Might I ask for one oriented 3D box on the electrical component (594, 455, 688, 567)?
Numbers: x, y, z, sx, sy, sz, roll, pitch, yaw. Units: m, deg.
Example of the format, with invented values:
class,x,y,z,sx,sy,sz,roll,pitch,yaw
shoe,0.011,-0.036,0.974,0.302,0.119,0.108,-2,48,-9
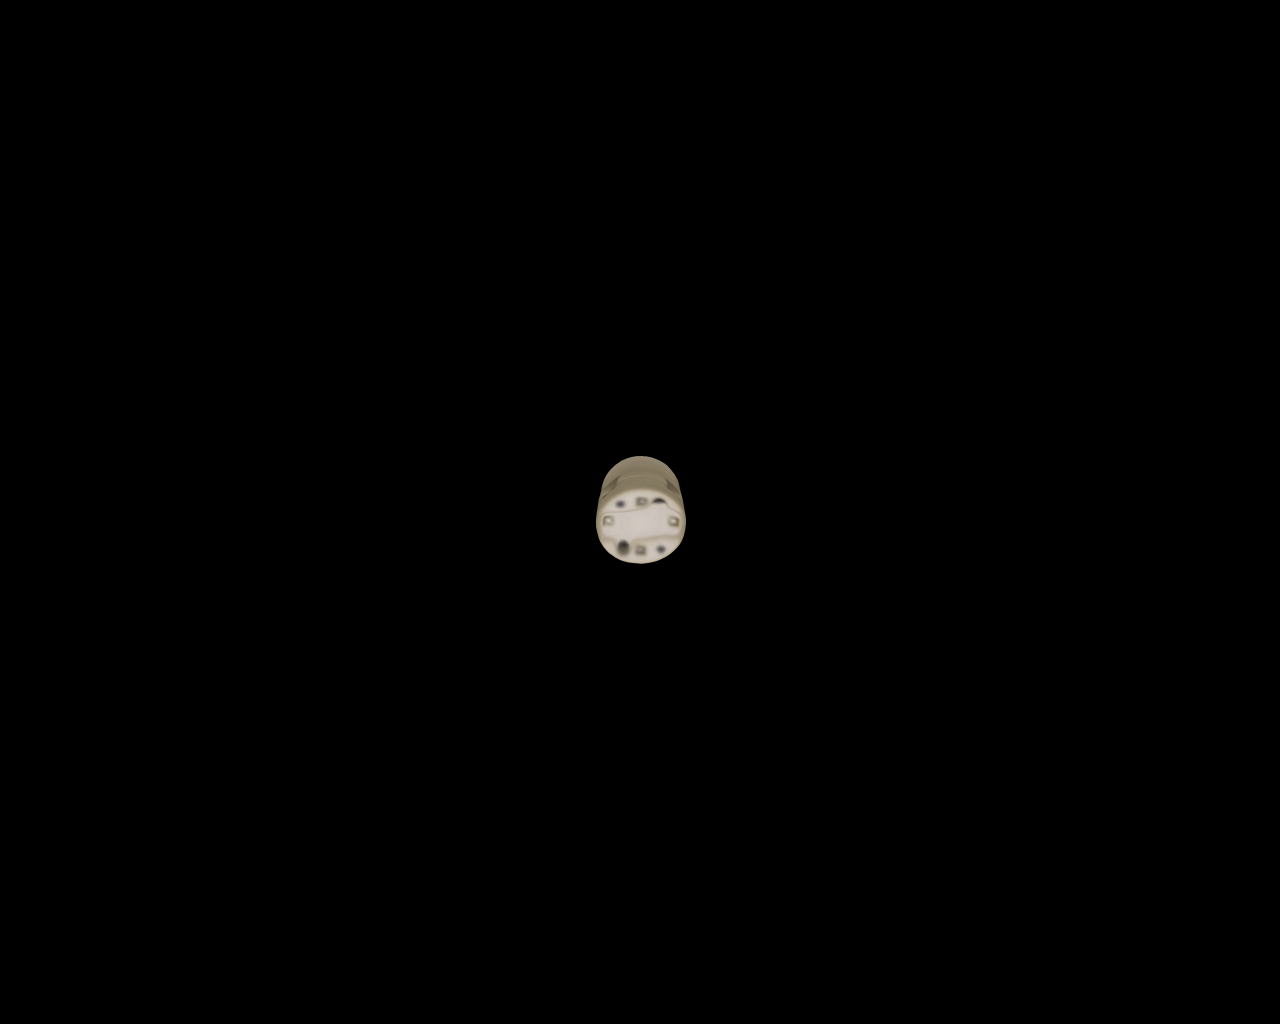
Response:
class,x,y,z,sx,sy,sz,roll,pitch,yaw
electrical component,0.001,-0.003,0.650,0.055,0.055,0.047,0,30,0
